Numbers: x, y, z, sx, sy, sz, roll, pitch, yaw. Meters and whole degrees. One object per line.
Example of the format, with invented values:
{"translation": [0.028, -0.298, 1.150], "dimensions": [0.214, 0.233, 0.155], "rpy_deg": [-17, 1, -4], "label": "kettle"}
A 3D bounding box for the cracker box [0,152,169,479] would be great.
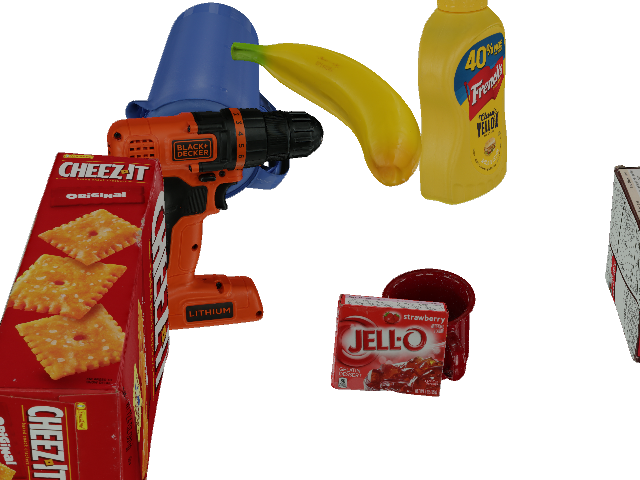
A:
{"translation": [-0.127, 0.073, 0.598], "dimensions": [0.072, 0.164, 0.213], "rpy_deg": [3, 34, -3], "label": "cracker box"}

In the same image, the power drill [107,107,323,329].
{"translation": [-0.087, -0.022, 0.922], "dimensions": [0.184, 0.188, 0.057], "rpy_deg": [-5, 19, -15], "label": "power drill"}

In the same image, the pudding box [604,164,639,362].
{"translation": [0.215, 0.012, 0.694], "dimensions": [0.039, 0.090, 0.113], "rpy_deg": [-1, 28, 4], "label": "pudding box"}

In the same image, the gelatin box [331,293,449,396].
{"translation": [0.055, 0.085, 0.862], "dimensions": [0.089, 0.073, 0.030], "rpy_deg": [5, 15, 0], "label": "gelatin box"}

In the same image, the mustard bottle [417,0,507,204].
{"translation": [0.119, -0.133, 0.890], "dimensions": [0.058, 0.192, 0.096], "rpy_deg": [17, 33, 38], "label": "mustard bottle"}

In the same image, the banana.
{"translation": [0.016, -0.083, 0.667], "dimensions": [0.069, 0.037, 0.198], "rpy_deg": [-18, 36, -25], "label": "banana"}

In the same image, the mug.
{"translation": [0.115, 0.095, 1.075], "dimensions": [0.093, 0.081, 0.117], "rpy_deg": [-18, 38, -17], "label": "mug"}

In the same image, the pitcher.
{"translation": [-0.118, -0.159, 1.194], "dimensions": [0.145, 0.149, 0.243], "rpy_deg": [-11, 39, 9], "label": "pitcher"}
